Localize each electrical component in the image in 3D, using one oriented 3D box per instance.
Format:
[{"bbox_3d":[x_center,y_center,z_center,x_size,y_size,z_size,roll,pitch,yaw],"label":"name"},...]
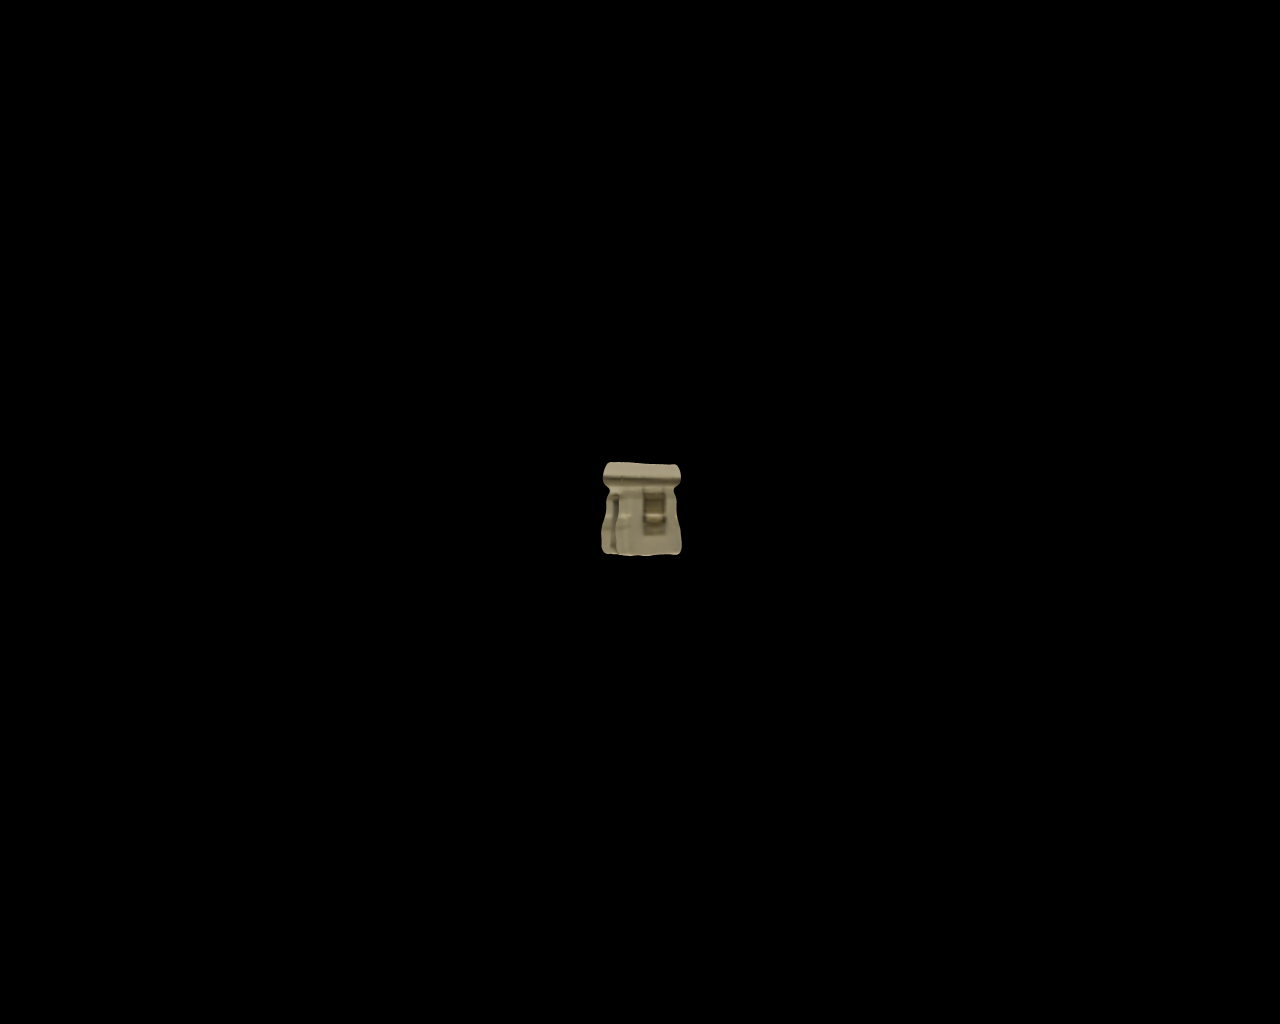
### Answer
[{"bbox_3d":[0.001,-0.003,0.650,0.048,0.055,0.066,0,0,-24],"label":"electrical component"}]
